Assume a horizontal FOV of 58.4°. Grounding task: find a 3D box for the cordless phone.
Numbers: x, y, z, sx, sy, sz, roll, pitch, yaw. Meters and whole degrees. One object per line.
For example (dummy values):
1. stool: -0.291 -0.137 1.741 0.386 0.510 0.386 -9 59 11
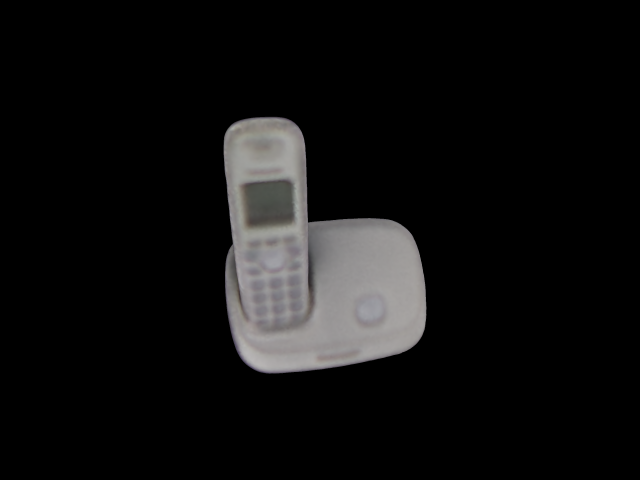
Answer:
1. cordless phone: 0.004 0.001 0.400 0.148 0.185 0.094 -8 39 -10
